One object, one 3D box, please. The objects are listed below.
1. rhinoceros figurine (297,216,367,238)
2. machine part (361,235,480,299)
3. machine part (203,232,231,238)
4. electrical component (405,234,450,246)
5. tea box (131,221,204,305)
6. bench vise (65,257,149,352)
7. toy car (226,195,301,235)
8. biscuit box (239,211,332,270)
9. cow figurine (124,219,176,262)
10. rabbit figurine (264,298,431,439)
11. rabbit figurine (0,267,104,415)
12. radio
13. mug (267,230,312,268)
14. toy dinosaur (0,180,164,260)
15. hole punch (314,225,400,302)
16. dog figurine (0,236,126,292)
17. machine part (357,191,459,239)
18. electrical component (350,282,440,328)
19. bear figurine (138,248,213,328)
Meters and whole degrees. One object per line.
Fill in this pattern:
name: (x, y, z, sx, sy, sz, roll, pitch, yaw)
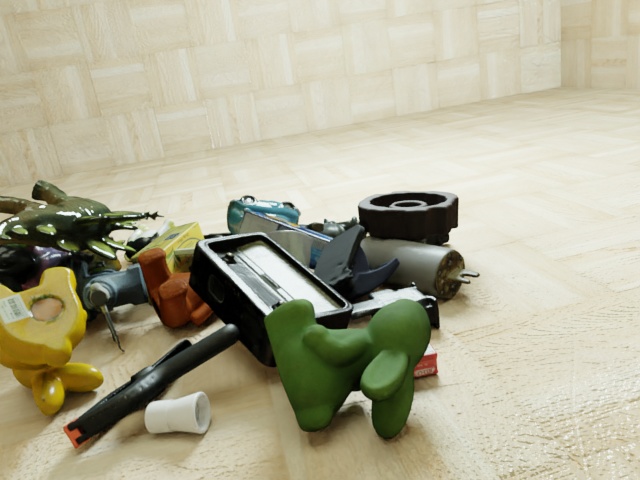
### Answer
rhinoceros figurine: (-0.002, -0.003, 1.065, 0.190, 0.073, 0.112, -6, 5, 11)
machine part: (0.140, 0.039, 0.862, 0.079, 0.079, 0.243, -24, 25, -37)
machine part: (-0.226, 0.010, 1.178, 0.084, 0.039, 0.139, 0, 17, 1)
electrical component: (0.162, -0.010, 1.026, 0.115, 0.058, 0.134, -22, 23, -40)
tea box: (-0.272, 0.039, 1.009, 0.068, 0.098, 0.170, -13, 19, 13)
bench vise: (-0.403, 0.094, 0.860, 0.241, 0.128, 0.224, -11, 16, -18)
toy car: (-0.121, -0.025, 1.154, 0.162, 0.109, 0.103, 5, 42, -11)
biscuit box: (-0.049, 0.004, 0.980, 0.203, 0.059, 0.062, 20, 6, 24)
cow figurine: (-0.350, 0.006, 1.184, 0.167, 0.068, 0.098, -8, 32, 21)
rabbit figurine: (0.042, 0.120, 0.573, 0.170, 0.121, 0.159, -23, 36, 0)
rabbit figurine: (-0.356, 0.142, 0.705, 0.162, 0.173, 0.122, 46, 42, 12)
radio: (-0.077, 0.072, 0.742, 0.131, 0.073, 0.230, -6, 30, -41)
mug: (-0.058, 0.051, 0.886, 0.081, 0.107, 0.109, 6, -24, -10)
toy dinosaur: (-0.414, -0.027, 0.928, 0.199, 0.105, 0.471, 15, 12, 1)
hole punch: (0.047, 0.056, 0.818, 0.142, 0.092, 0.116, -26, 30, 53)
dog figurine: (-0.481, 0.040, 1.006, 0.219, 0.191, 0.109, -41, 27, -31)
machine part: (0.152, -0.045, 0.927, 0.179, 0.056, 0.179, -3, 15, 1)
electrical component: (0.097, 0.102, 0.741, 0.119, 0.047, 0.075, -15, 20, -17)
bear figurine: (-0.175, 0.063, 0.871, 0.196, 0.131, 0.120, -22, 50, -23)
